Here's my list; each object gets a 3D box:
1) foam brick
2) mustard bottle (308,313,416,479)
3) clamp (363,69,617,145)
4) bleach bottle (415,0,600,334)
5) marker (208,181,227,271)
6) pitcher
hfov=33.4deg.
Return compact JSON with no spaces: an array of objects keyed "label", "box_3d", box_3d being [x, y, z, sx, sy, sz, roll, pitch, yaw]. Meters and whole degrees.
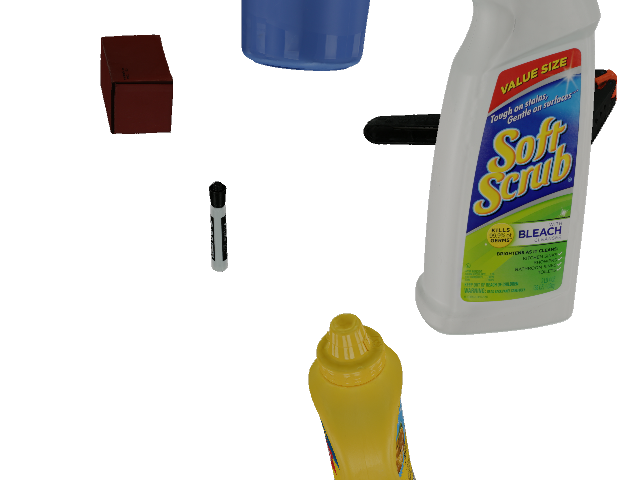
[{"label":"foam brick","box_3d":[-0.157,-0.134,0.907,0.053,0.051,0.078,-4,41,-15]},{"label":"mustard bottle","box_3d":[0.029,0.120,0.678,0.058,0.191,0.096,-6,40,5]},{"label":"clamp","box_3d":[0.158,-0.078,0.882,0.210,0.165,0.036,-22,-38,-2]},{"label":"bleach bottle","box_3d":[0.110,-0.068,0.633,0.102,0.251,0.068,-5,27,-6]},{"label":"marker","box_3d":[-0.114,-0.016,1.195,0.020,0.121,0.020,2,40,-2]},{"label":"pitcher","box_3d":[-0.002,-0.270,0.903,0.145,0.243,0.149,6,18,7]}]
